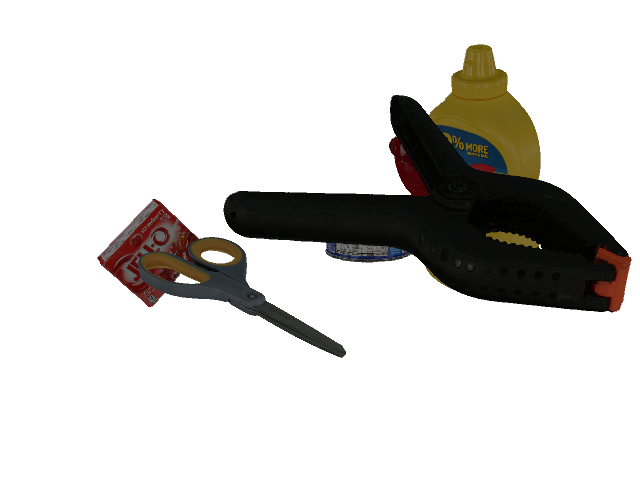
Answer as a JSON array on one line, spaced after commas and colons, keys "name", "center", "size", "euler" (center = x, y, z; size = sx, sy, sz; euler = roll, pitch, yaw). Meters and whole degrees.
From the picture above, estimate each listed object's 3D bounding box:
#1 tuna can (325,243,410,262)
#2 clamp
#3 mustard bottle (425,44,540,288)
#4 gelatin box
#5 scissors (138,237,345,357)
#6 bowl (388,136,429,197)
[{"name": "tuna can", "center": [0.048, -0.005, 1.048], "size": [0.086, 0.034, 0.086], "euler": [-1, 13, 0]}, {"name": "clamp", "center": [0.063, -0.012, 0.577], "size": [0.164, 0.036, 0.210], "euler": [-30, 45, -33]}, {"name": "mustard bottle", "center": [0.121, -0.053, 0.810], "size": [0.058, 0.192, 0.096], "euler": [-24, 31, -36]}, {"name": "gelatin box", "center": [-0.176, 0.013, 1.116], "size": [0.073, 0.089, 0.030], "euler": [46, -6, -28]}, {"name": "scissors", "center": [-0.050, 0.038, 0.839], "size": [0.202, 0.016, 0.096], "euler": [17, 31, 23]}, {"name": "bowl", "center": [0.154, -0.074, 1.239], "size": [0.162, 0.055, 0.162], "euler": [8, 25, -4]}]
